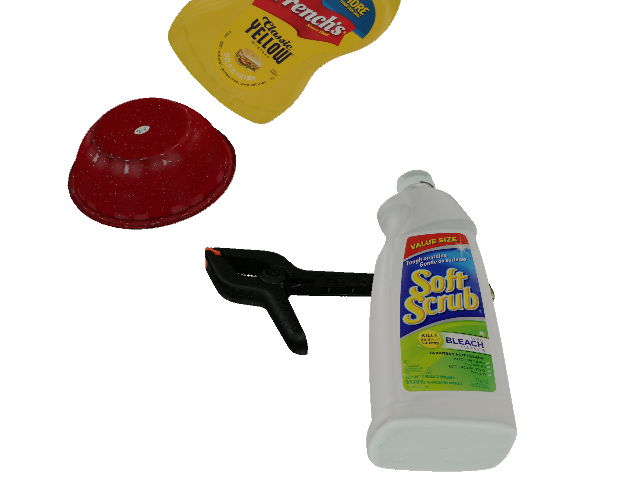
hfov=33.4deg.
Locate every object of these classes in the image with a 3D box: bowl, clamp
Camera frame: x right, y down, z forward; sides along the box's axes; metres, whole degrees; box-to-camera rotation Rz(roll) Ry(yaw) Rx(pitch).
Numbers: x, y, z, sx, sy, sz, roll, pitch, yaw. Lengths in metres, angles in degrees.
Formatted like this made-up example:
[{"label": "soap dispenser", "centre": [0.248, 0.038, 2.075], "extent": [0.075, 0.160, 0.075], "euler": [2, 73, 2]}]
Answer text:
[{"label": "bowl", "centre": [-0.162, -0.084, 0.997], "extent": [0.162, 0.162, 0.055], "euler": [-3, -45, 3]}, {"label": "clamp", "centre": [-0.051, 0.055, 1.169], "extent": [0.210, 0.036, 0.164], "euler": [17, 31, 25]}]

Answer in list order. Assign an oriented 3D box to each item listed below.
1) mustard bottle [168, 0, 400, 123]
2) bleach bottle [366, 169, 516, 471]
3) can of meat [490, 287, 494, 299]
[{"label": "mustard bottle", "centre": [-0.005, -0.159, 0.689], "extent": [0.192, 0.096, 0.058], "euler": [-33, 24, 34]}, {"label": "bleach bottle", "centre": [0.076, 0.045, 0.790], "extent": [0.102, 0.251, 0.068], "euler": [4, -42, -9]}, {"label": "can of meat", "centre": [0.127, 0.059, 1.067], "extent": [0.057, 0.102, 0.084], "euler": [-12, -42, -13]}]
